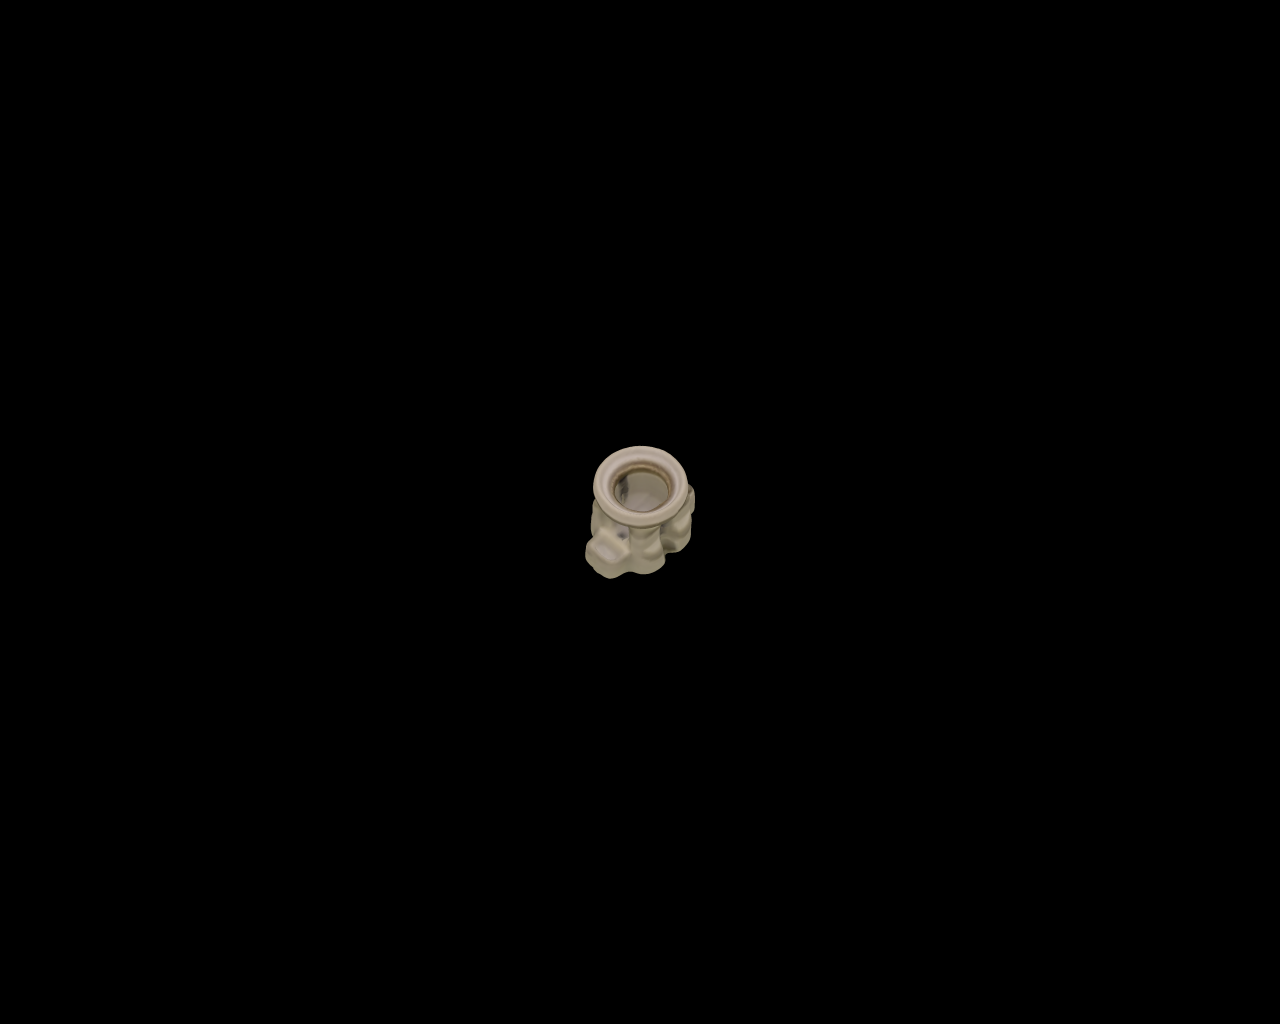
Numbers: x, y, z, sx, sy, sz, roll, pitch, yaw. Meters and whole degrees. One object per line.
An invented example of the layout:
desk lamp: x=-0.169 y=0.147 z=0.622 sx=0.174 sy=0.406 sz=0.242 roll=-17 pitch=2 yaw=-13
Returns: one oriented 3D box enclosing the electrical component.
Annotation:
electrical component: x=0.001 y=-0.003 z=0.650 sx=0.058 sy=0.056 sz=0.078 roll=39 pitch=63 yaw=25
